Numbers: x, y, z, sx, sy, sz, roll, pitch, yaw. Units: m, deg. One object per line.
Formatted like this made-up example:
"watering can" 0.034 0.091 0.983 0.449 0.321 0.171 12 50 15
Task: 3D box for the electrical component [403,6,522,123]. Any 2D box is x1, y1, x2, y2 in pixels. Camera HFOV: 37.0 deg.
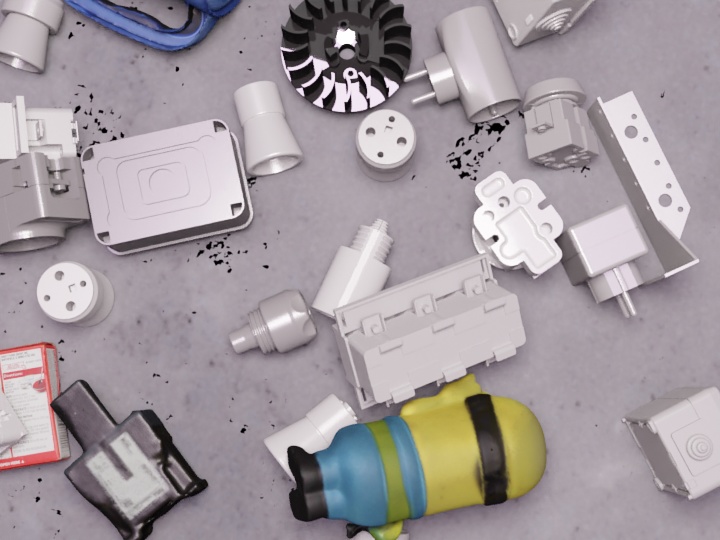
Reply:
"electrical component" 0.073 -0.149 0.818 0.079 0.043 0.077 -19 81 5

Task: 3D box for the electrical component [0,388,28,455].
"electrical component" -0.328 0.125 0.759 0.150 0.062 0.089 -37 79 11

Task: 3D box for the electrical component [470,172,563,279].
"electrical component" 0.114 -0.031 0.797 0.058 0.057 0.078 -35 84 -3

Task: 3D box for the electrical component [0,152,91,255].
"electrical component" -0.248 -0.046 0.789 0.089 0.050 0.055 -15 83 29

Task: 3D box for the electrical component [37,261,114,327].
"electrical component" -0.210 0.018 0.795 0.045 0.055 0.045 0 83 1

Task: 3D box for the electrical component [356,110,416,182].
"electrical component" 0.019 -0.093 0.806 0.045 0.055 0.045 0 83 1

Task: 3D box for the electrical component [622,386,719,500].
"electrical component" 0.236 0.119 0.758 0.061 0.096 0.061 -27 84 -3

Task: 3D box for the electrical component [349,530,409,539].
"electrical component" 0.028 0.227 0.774 0.079 0.044 0.077 6 84 1

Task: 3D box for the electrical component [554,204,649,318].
"electrical component" 0.183 0.000 0.788 0.047 0.065 0.076 -23 84 -2

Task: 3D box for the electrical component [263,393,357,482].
"electrical component" -0.032 0.122 0.789 0.065 0.044 0.044 -38 84 -9

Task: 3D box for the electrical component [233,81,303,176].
"electrical component" -0.072 -0.110 0.816 0.044 0.044 0.065 -16 79 -1

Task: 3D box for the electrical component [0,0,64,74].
"electrical component" -0.256 -0.185 0.824 0.045 0.045 0.055 17 84 2

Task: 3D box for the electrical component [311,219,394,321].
"electrical component" 0.000 0.000 0.801 0.043 0.043 0.081 25 84 3

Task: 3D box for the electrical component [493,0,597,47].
"electrical component" 0.131 -0.225 0.799 0.048 0.099 0.099 -22 84 -15

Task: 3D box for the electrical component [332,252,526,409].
"electrical component" 0.051 0.047 0.766 0.121 0.063 0.078 -20 111 -15

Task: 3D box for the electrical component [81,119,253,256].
"electrical component" -0.142 -0.060 0.803 0.113 0.057 0.078 -12 83 -1

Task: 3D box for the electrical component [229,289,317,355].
"electrical component" -0.066 0.043 0.797 0.062 0.043 0.043 -23 84 -1

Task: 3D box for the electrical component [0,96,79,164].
"electrical component" -0.247 -0.098 0.801 0.064 0.081 0.042 -5 84 -29

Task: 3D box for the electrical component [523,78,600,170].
"electrical component" 0.149 -0.111 0.808 0.048 0.066 0.055 -18 72 37
